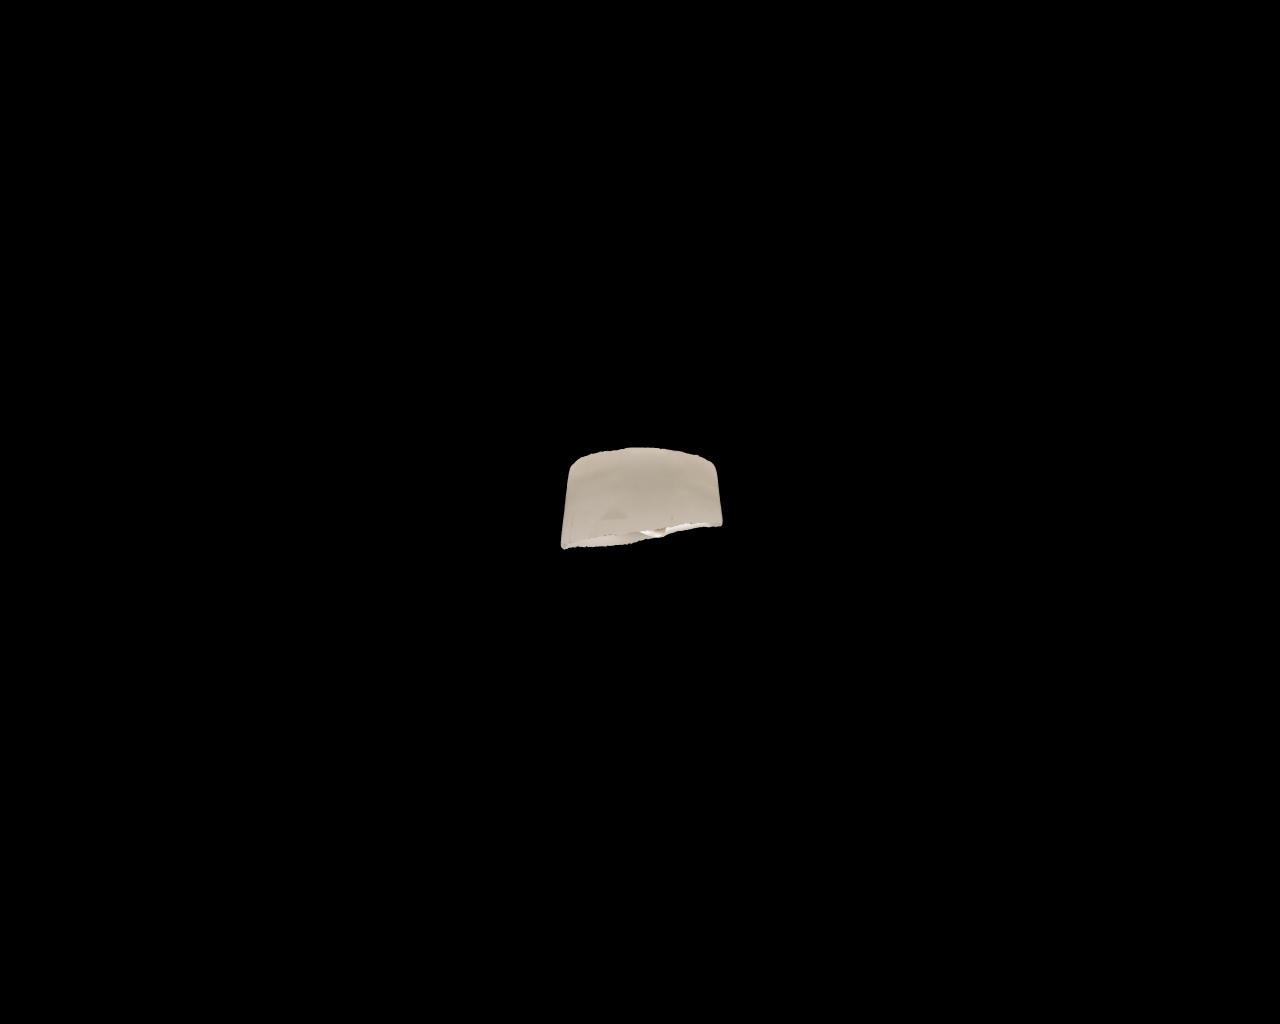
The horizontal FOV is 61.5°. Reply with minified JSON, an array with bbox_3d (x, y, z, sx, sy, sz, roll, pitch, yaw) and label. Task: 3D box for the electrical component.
[{"bbox_3d":[0.001,-0.003,0.650,0.099,0.064,0.099,0,-15,0],"label":"electrical component"}]
